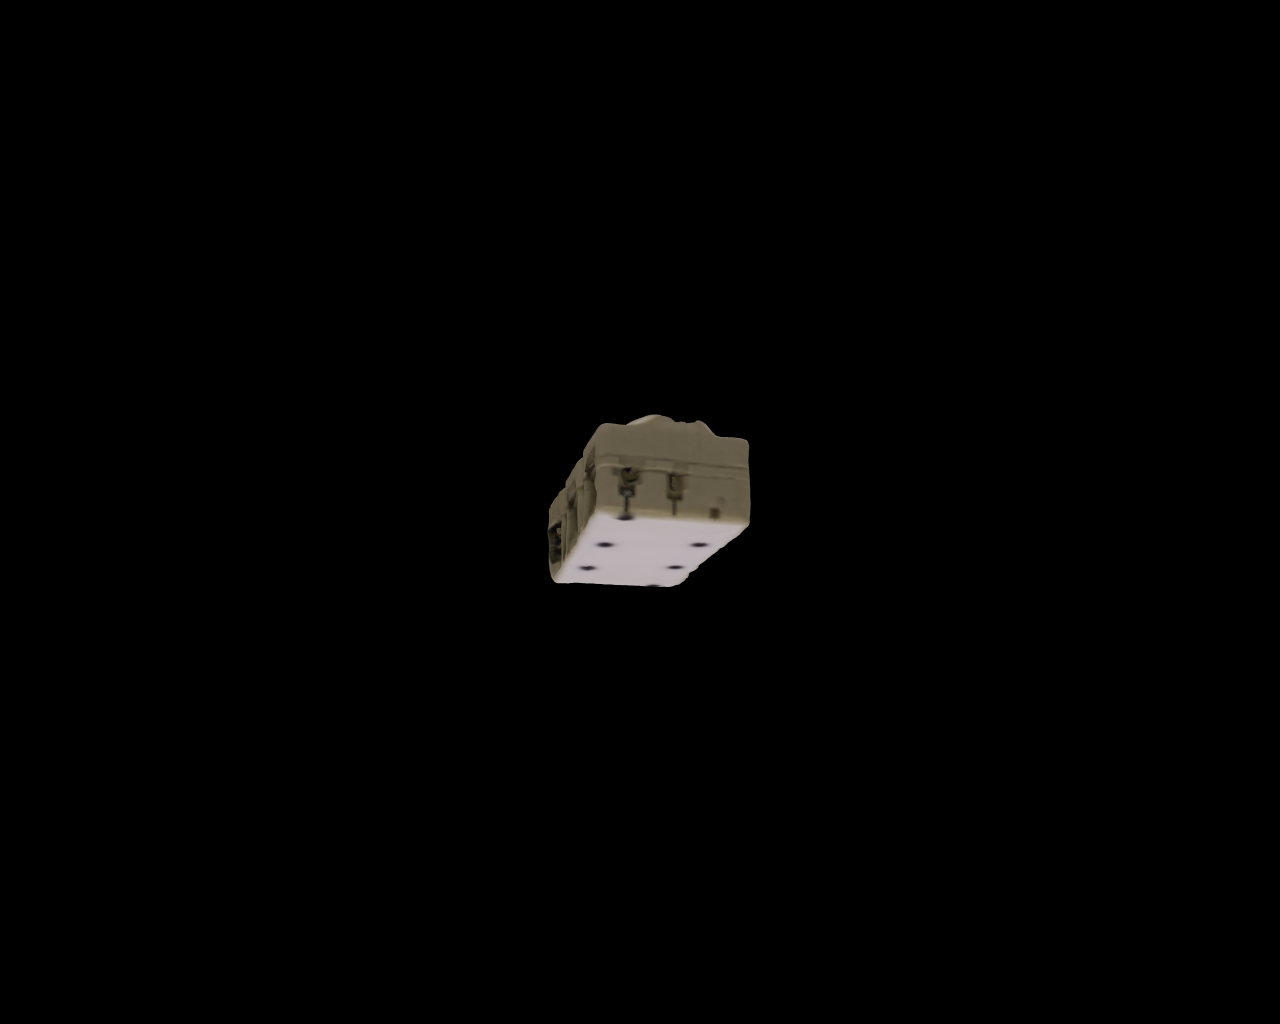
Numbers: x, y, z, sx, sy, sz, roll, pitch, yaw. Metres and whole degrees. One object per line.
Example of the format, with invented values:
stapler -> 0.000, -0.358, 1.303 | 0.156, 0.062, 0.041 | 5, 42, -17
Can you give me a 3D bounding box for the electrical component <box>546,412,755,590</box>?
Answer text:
electrical component -> 0.001, -0.003, 0.650 | 0.089, 0.062, 0.150 | 5, -19, -15
